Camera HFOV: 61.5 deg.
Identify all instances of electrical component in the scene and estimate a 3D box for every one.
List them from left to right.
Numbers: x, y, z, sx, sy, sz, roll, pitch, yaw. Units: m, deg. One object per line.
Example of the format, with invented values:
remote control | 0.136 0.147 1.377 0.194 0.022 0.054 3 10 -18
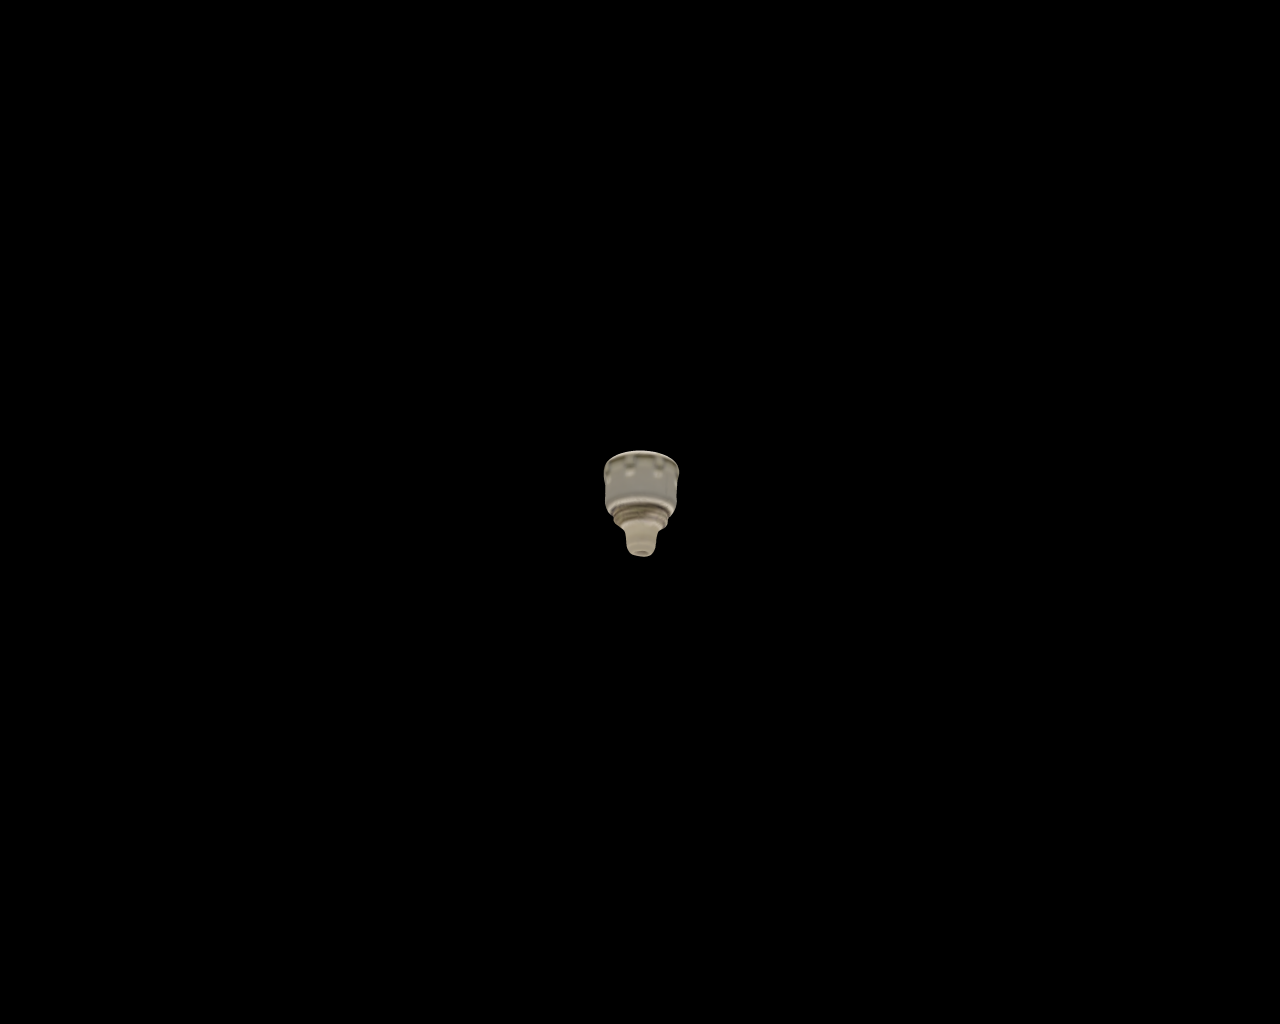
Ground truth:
electrical component | 0.001 -0.003 0.650 0.048 0.062 0.048 0 -22 0
